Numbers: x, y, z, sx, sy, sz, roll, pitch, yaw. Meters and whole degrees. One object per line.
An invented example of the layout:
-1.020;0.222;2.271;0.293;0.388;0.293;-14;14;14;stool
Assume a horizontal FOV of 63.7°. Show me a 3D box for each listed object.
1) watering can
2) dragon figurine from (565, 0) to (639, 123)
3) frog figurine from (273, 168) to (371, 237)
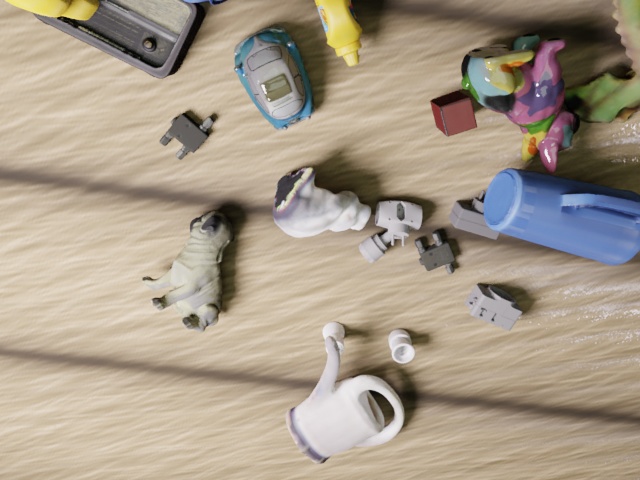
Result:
0.029;0.325;1.017;0.223;0.106;0.342;-31;123;9;watering can
0.502;-0.292;0.824;0.408;0.124;0.239;33;115;-12;dragon figurine
0.003;-0.045;0.892;0.158;0.125;0.135;35;140;-23;frog figurine
